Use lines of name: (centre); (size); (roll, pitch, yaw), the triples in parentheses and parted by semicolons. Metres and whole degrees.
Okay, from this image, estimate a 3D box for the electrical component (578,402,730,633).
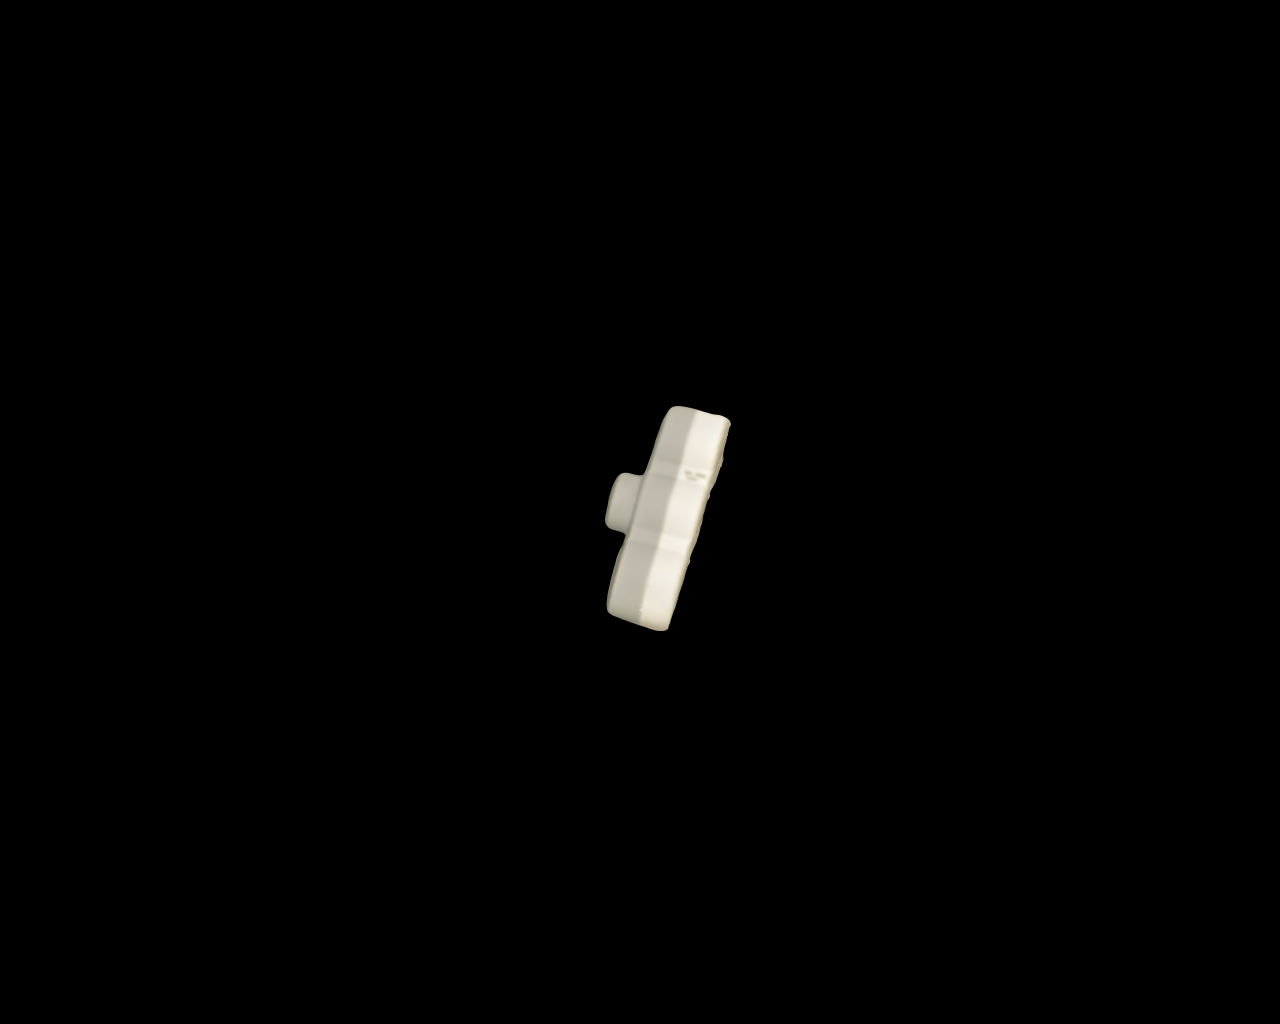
electrical component: (0.001, -0.003, 0.650); (0.074, 0.138, 0.052); (17, -15, 5)
